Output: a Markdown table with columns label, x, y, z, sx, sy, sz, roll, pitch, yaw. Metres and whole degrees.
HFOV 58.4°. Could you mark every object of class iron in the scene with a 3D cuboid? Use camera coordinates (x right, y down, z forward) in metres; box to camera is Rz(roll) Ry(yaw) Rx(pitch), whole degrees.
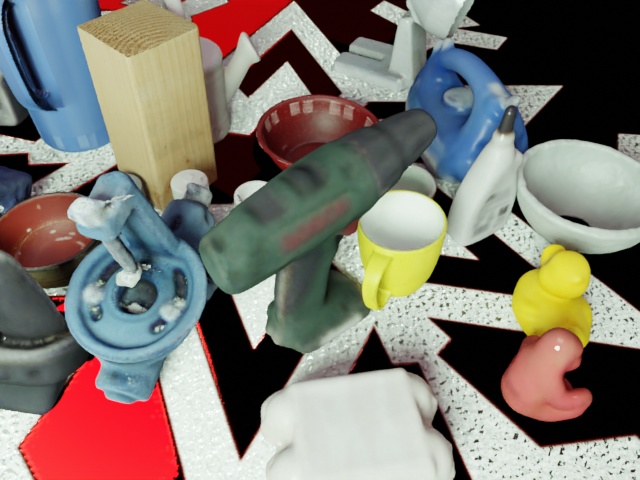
| label | x | y | z | sx | sy | sz | roll | pitch | yaw |
| --- | --- | --- | --- | --- | --- | --- | --- | --- | --- |
| iron | 0.182 | -0.187 | 0.752 | 0.119 | 0.141 | 0.257 | -13 | 49 | -14 |

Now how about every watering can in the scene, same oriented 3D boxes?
| label | x | y | z | sx | sy | sz | roll | pitch | yaw |
| --- | --- | --- | --- | --- | --- | --- | --- | --- | --- |
| watering can | -0.167 | -0.226 | 0.738 | 0.173 | 0.194 | 0.100 | -31 | 55 | -27 |

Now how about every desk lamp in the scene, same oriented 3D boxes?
| label | x | y | z | sx | sy | sz | roll | pitch | yaw |
| --- | --- | --- | --- | --- | --- | --- | --- | --- | --- |
| desk lamp | 0.129 | -0.331 | 0.836 | 0.202 | 0.214 | 0.118 | 22 | 50 | 18 |

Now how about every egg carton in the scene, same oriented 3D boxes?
| label | x | y | z | sx | sy | sz | roll | pitch | yaw |
| --- | --- | --- | --- | --- | --- | --- | --- | --- | --- |
| egg carton | 0.029 | 0.164 | 0.466 | 0.150 | 0.069 | 0.107 | -7 | 47 | -8 |

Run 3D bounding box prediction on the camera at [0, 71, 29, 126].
| label | x | y | z | sx | sy | sz | roll | pitch | yaw |
| --- | --- | --- | --- | --- | --- | --- | --- | --- | --- |
| camera | -0.487 | -0.185 | 0.750 | 0.143 | 0.101 | 0.137 | 11 | 47 | 8 |

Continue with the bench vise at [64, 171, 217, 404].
| label | x | y | z | sx | sy | sz | roll | pitch | yaw |
| --- | --- | --- | --- | --- | --- | --- | --- | --- | --- |
| bench vise | -0.159 | 0.007 | 0.502 | 0.121 | 0.220 | 0.207 | -2 | 47 | -4 |

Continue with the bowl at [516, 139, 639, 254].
| label | x | y | z | sx | sy | sz | roll | pitch | yaw |
| --- | --- | --- | --- | --- | --- | --- | --- | --- | --- |
| bowl | 0.302 | -0.039 | 0.664 | 0.167 | 0.075 | 0.167 | 1 | 47 | -1 |

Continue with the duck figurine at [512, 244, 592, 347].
| label | x | y | z | sx | sy | sz | roll | pitch | yaw |
| --- | --- | --- | --- | --- | --- | --- | --- | --- | --- |
| duck figurine | 0.239 | 0.052 | 0.568 | 0.077 | 0.086 | 0.104 | 1 | 47 | -1 |

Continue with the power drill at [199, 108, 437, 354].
| label | x | y | z | sx | sy | sz | roll | pitch | yaw |
| --- | --- | --- | --- | --- | --- | --- | --- | --- | --- |
| power drill | 0.005 | 0.002 | 0.521 | 0.230 | 0.208 | 0.075 | -29 | 54 | -26 |

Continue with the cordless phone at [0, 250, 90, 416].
| label | x | y | z | sx | sy | sz | roll | pitch | yaw |
| --- | --- | --- | --- | --- | --- | --- | --- | --- | --- |
| cordless phone | -0.282 | 0.058 | 0.473 | 0.147 | 0.185 | 0.094 | 4 | 47 | 1 |

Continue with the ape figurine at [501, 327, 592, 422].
| label | x | y | z | sx | sy | sz | roll | pitch | yaw |
| --- | --- | --- | --- | --- | --- | --- | --- | --- | --- |
| ape figurine | 0.203 | 0.113 | 0.506 | 0.076 | 0.092 | 0.077 | -5 | 47 | -6 |

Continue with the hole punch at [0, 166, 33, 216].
| label | x | y | z | sx | sy | sz | roll | pitch | yaw |
| --- | --- | --- | --- | --- | --- | --- | --- | --- | --- |
| hole punch | -0.388 | -0.054 | 0.637 | 0.108 | 0.091 | 0.101 | 9 | 47 | 6 |

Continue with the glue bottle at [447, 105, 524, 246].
| label | x | y | z | sx | sy | sz | roll | pitch | yaw |
| --- | --- | --- | --- | --- | --- | --- | --- | --- | --- |
| glue bottle | 0.187 | -0.071 | 0.622 | 0.078 | 0.173 | 0.037 | -23 | 52 | -22 |
